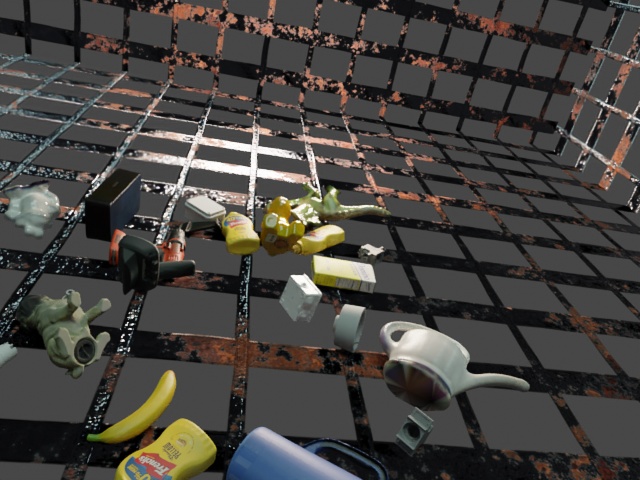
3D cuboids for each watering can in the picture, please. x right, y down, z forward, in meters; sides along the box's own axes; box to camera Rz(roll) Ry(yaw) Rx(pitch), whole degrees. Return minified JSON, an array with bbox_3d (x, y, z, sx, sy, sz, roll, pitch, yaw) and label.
[{"bbox_3d":[0.282,0.292,1.144,0.228,0.350,0.102,-36,145,-53],"label":"watering can"}]

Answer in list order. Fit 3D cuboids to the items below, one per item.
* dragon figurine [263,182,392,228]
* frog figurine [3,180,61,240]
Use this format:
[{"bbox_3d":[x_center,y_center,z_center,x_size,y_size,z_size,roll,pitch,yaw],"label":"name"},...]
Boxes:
[{"bbox_3d":[0.005,-0.084,1.670,0.247,0.411,0.120,-45,140,-54],"label":"dragon figurine"},{"bbox_3d":[-0.766,-0.067,1.384,0.138,0.121,0.161,-10,71,-50],"label":"frog figurine"}]
